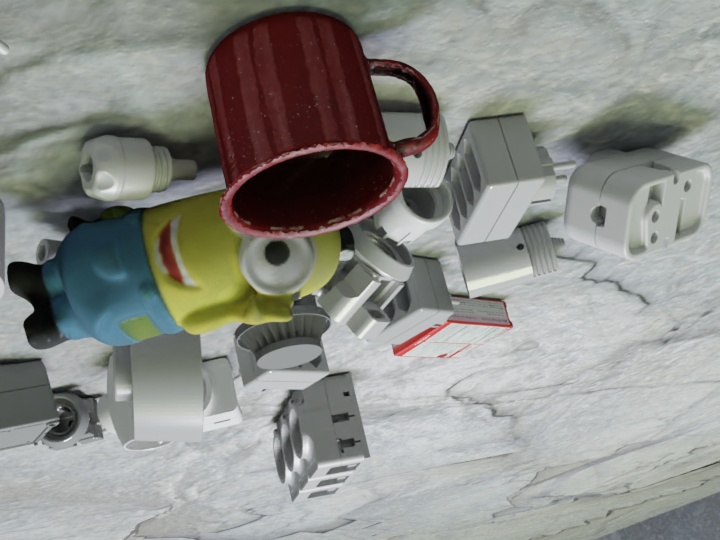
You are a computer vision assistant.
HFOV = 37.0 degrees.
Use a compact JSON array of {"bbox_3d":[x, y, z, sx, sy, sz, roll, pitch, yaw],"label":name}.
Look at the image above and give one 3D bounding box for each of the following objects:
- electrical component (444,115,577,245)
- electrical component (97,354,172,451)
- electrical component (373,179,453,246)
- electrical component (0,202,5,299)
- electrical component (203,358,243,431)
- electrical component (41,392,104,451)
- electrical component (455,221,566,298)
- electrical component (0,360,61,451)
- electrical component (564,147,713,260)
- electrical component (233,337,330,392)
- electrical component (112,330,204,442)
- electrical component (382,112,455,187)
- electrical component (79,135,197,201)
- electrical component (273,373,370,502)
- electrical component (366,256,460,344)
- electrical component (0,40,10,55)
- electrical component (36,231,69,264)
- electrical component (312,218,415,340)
[{"bbox_3d":[0.101,-0.059,0.689,0.076,0.047,0.083,-9,158,-13],"label":"electrical component"},{"bbox_3d":[-0.189,0.111,0.882,0.079,0.077,0.043,-30,153,34],"label":"electrical component"},{"bbox_3d":[0.033,-0.040,0.705,0.040,0.040,0.046,-3,161,-26],"label":"electrical component"},{"bbox_3d":[-0.250,-0.001,0.596,0.108,0.060,0.108,-12,158,-5],"label":"electrical component"},{"bbox_3d":[-0.154,0.115,0.948,0.089,0.050,0.055,-13,159,-5],"label":"electrical component"},{"bbox_3d":[-0.256,0.132,0.938,0.066,0.048,0.055,-14,166,-1],"label":"electrical component"},{"bbox_3d":[0.118,-0.009,0.824,0.081,0.043,0.043,-15,158,3],"label":"electrical component"},{"bbox_3d":[-0.284,0.107,0.845,0.096,0.061,0.062,-7,159,-38],"label":"electrical component"},{"bbox_3d":[0.183,-0.048,0.721,0.095,0.059,0.053,-17,120,-39],"label":"electrical component"},{"bbox_3d":[-0.078,0.080,0.915,0.066,0.047,0.077,7,150,-42],"label":"electrical component"},{"bbox_3d":[-0.149,0.073,0.783,0.060,0.108,0.108,-2,156,-12],"label":"electrical component"},{"bbox_3d":[0.018,-0.069,0.619,0.081,0.043,0.043,-2,155,-27],"label":"electrical component"},{"bbox_3d":[-0.118,-0.055,0.583,0.061,0.035,0.035,-2,155,-35],"label":"electrical component"},{"bbox_3d":[-0.045,0.176,1.112,0.062,0.089,0.150,-7,157,-17],"label":"electrical component"},{"bbox_3d":[0.048,0.026,0.863,0.077,0.047,0.066,8,149,-43],"label":"electrical component"},{"bbox_3d":[-0.171,-0.100,0.423,0.066,0.047,0.077,-20,157,15],"label":"electrical component"},{"bbox_3d":[-0.166,-0.007,0.658,0.062,0.043,0.043,8,149,-41],"label":"electrical component"},{"bbox_3d":[0.000,0.000,0.741,0.057,0.078,0.058,-49,154,18],"label":"electrical component"}]
